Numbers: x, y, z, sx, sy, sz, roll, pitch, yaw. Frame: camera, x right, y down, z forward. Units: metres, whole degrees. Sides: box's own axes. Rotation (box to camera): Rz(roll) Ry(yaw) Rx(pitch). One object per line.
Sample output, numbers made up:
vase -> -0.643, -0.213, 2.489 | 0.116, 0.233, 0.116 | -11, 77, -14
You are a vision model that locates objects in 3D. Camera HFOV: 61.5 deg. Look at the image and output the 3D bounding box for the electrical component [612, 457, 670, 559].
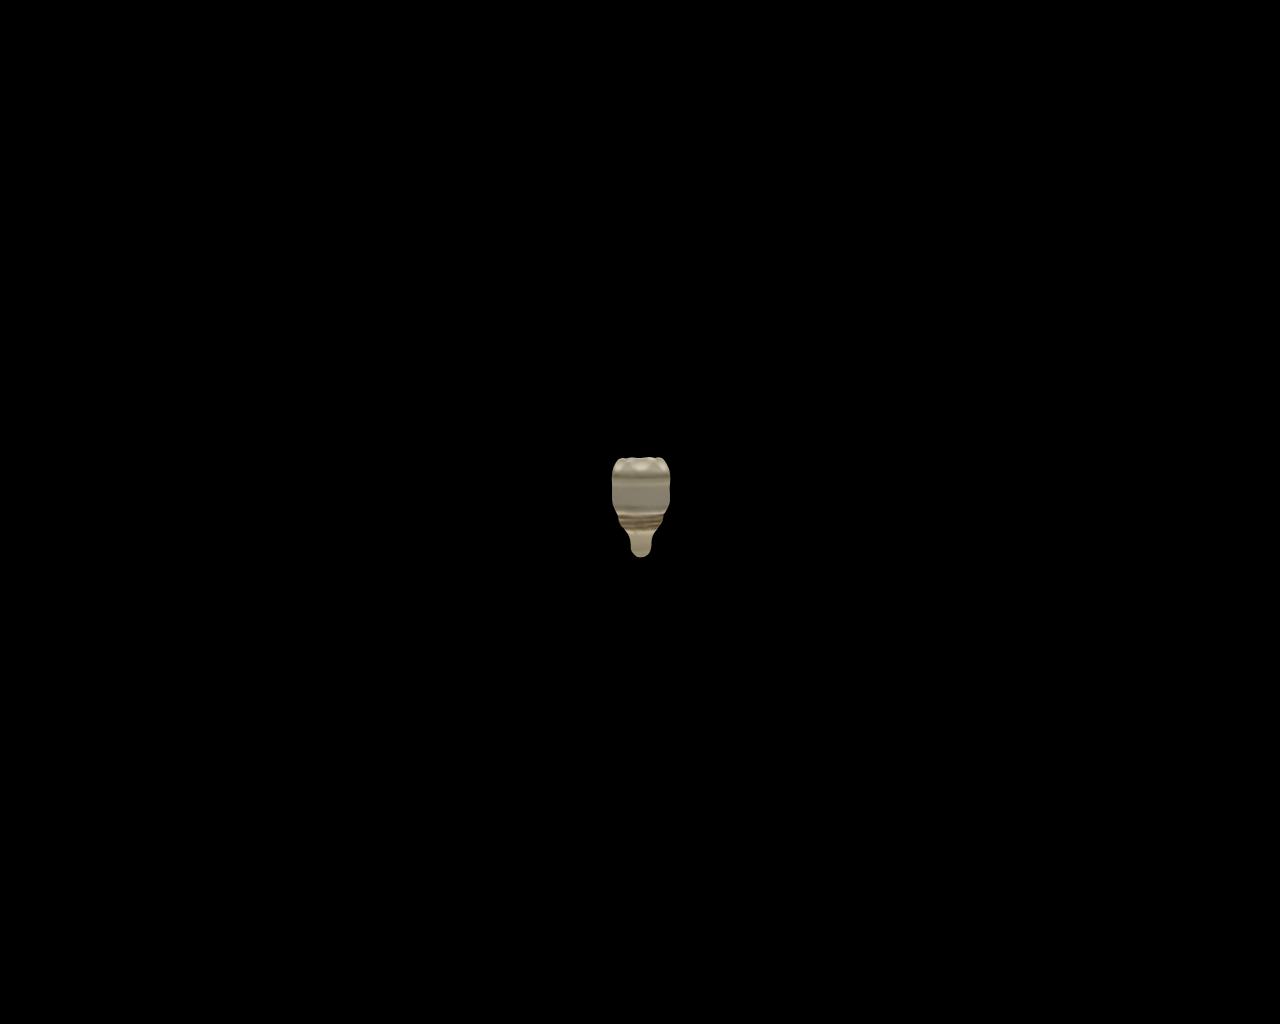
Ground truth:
electrical component -> 0.001, -0.003, 0.650 | 0.035, 0.061, 0.035 | 0, 4, 0
